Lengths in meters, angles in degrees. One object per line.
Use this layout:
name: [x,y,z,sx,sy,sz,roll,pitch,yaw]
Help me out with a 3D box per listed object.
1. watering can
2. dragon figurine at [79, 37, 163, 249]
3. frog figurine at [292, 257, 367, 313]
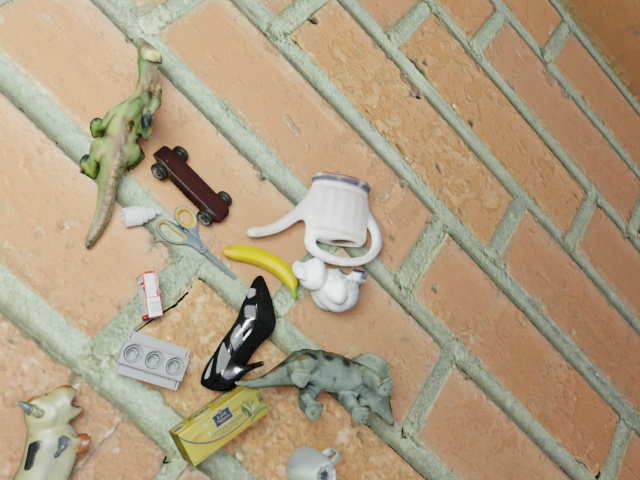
watering can: [0.004,-0.061,1.220,0.346,0.103,0.228,15,69,-24]
dragon figurine: [-0.370,-0.199,0.987,0.122,0.240,0.417,14,68,-30]
frog figurine: [0.010,0.103,1.154,0.159,0.138,0.122,8,102,-46]
